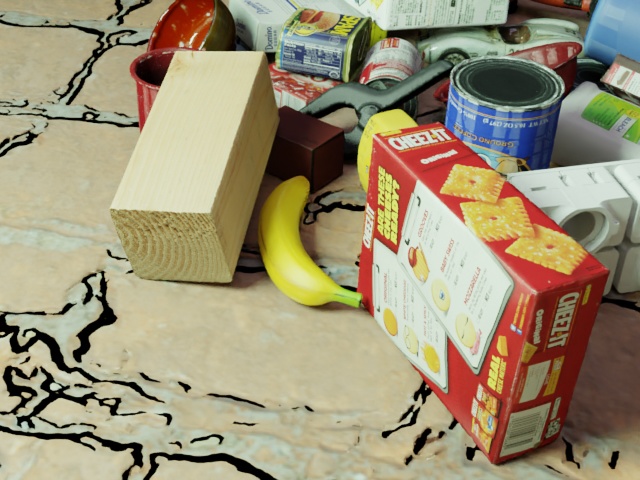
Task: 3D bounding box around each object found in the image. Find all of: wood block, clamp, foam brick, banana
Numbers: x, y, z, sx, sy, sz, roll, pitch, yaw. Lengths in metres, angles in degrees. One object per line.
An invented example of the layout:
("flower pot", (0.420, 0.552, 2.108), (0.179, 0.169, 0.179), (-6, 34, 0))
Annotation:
("wood block", (-0.105, -0.069, 0.953), (0.091, 0.090, 0.206), (2, 48, 13))
("clamp", (0.059, -0.112, 1.083), (0.172, 0.039, 0.120), (-8, 76, 15))
("foam brick", (-0.022, -0.091, 1.061), (0.078, 0.051, 0.052), (27, 44, 30))
("banana", (-0.022, 0.002, 0.952), (0.069, 0.037, 0.198), (6, 34, -22))

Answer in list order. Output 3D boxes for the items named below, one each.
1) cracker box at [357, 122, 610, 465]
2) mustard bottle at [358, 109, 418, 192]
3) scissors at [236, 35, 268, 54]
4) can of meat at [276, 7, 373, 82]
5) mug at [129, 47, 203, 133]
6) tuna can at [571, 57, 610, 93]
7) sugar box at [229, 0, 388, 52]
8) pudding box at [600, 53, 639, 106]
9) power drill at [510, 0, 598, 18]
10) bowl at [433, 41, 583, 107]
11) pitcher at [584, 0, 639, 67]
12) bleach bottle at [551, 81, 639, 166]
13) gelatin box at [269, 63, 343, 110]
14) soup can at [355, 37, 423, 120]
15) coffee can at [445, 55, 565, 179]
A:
("cracker box", (0.111, 0.033, 0.805), (0.072, 0.164, 0.214), (-13, 39, -23))
("mustard bottle", (0.102, -0.033, 0.951), (0.058, 0.096, 0.192), (-15, 40, -22))
("scissors", (-0.108, -0.212, 1.248), (0.096, 0.016, 0.201), (12, 37, 11))
("can of meat", (0.005, -0.217, 1.181), (0.084, 0.057, 0.102), (12, 31, 11))
("mug", (-0.153, -0.148, 1.105), (0.093, 0.081, 0.117), (-21, 43, -28))
("tuna can", (0.305, -0.173, 1.205), (0.086, 0.034, 0.086), (1, 36, -1))
("sugar box", (-0.014, -0.263, 1.286), (0.176, 0.048, 0.093), (-9, 37, -24))
("pudding box", (0.355, -0.146, 1.118), (0.090, 0.039, 0.113), (32, 2, 35))
("power drill", (0.299, -0.304, 1.336), (0.188, 0.057, 0.184), (16, 21, 16))
("bowl", (0.204, -0.155, 1.126), (0.162, 0.055, 0.162), (-20, 16, 6))
("pitcher", (0.414, -0.211, 1.139), (0.243, 0.149, 0.144), (24, 37, 15))
("bleach bottle", (0.353, -0.076, 1.053), (0.251, 0.068, 0.102), (26, 43, 25))
("gelatin box", (-0.023, -0.171, 1.187), (0.089, 0.030, 0.073), (30, 44, 32))
("soup can", (0.076, -0.169, 1.158), (0.068, 0.068, 0.102), (6, 36, 5))
("coffee can", (0.164, -0.085, 0.988), (0.103, 0.140, 0.103), (2, 36, -1))
